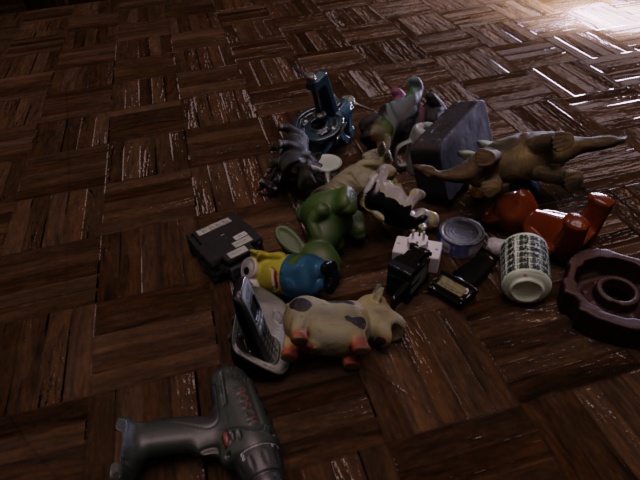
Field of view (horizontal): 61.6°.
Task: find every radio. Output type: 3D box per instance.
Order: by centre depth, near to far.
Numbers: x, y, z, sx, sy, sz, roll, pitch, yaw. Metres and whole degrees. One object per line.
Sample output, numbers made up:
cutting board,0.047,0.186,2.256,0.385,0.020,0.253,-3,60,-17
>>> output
radio,0.283,-0.195,1.141,0.073,0.131,0.229,8,43,41

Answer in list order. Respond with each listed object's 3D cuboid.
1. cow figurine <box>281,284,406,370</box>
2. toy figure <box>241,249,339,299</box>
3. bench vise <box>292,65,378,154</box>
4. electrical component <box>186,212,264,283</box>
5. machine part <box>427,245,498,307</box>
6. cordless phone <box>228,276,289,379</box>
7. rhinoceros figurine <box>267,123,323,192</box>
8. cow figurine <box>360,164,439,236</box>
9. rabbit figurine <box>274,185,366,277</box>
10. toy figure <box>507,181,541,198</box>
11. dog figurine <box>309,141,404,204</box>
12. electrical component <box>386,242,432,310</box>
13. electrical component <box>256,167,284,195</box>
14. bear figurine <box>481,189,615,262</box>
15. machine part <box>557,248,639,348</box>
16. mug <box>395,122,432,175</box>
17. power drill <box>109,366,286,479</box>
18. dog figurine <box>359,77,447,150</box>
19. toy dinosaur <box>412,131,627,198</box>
cow figurine,0.039,0.127,0.826,0.195,0.085,0.127,8,48,-14
toy figure,-0.052,0.061,0.910,0.180,0.089,0.082,-1,77,27
bench vise,0.016,-0.299,1.245,0.129,0.240,0.223,33,68,31
electrical component,-0.172,0.019,1.008,0.115,0.058,0.134,-27,45,-22
machine part,0.256,0.062,0.933,0.084,0.039,0.139,24,49,41
cordless phone,-0.099,0.104,0.801,0.089,0.184,0.147,-4,40,7
rhinoceros figurine,-0.050,-0.170,1.132,0.112,0.073,0.190,14,36,-23
cow figurine,0.153,-0.056,1.015,0.167,0.068,0.098,37,57,-15
rabbit figurine,-0.002,-0.003,0.978,0.159,0.121,0.170,1,55,12
toy figure,0.431,-0.138,1.139,0.064,0.057,0.154,24,39,-7
dog figurine,0.066,-0.117,1.129,0.191,0.121,0.172,-20,6,7
electrical component,0.140,0.067,0.909,0.048,0.074,0.119,27,52,31
electrical component,-0.103,-0.143,1.189,0.045,0.078,0.102,26,47,-8
bear figurine,0.405,-0.049,0.983,0.120,0.131,0.196,-30,52,-25
machine part,0.474,0.091,0.862,0.179,0.056,0.179,-2,41,2
mug,0.221,-0.206,1.200,0.110,0.107,0.081,-4,38,-2
power drill,-0.156,0.272,0.688,0.207,0.085,0.232,-14,39,-6
dog figurine,0.189,-0.258,1.267,0.108,0.191,0.219,-5,52,61
toy dinosaur,0.398,-0.158,1.007,0.472,0.105,0.199,-6,17,-7
